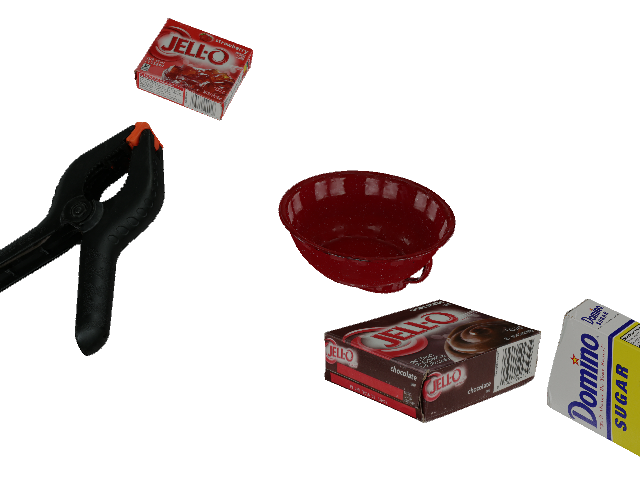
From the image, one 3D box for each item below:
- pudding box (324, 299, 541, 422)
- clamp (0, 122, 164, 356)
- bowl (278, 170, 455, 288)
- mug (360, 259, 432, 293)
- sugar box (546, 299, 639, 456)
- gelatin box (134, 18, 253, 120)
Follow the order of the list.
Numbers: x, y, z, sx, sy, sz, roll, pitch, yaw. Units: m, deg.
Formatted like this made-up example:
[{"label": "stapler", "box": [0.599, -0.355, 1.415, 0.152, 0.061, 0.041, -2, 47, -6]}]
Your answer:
[{"label": "pudding box", "box": [0.072, 0.074, 0.688, 0.113, 0.039, 0.090, -9, 18, -41]}, {"label": "clamp", "box": [-0.168, -0.008, 0.726, 0.120, 0.171, 0.039, 13, -30, 17]}, {"label": "bowl", "box": [0.041, -0.003, 0.982, 0.162, 0.055, 0.162, 3, 31, -2]}, {"label": "mug", "box": [0.086, 0.017, 1.325, 0.117, 0.081, 0.093, 18, 27, 26]}, {"label": "sugar box", "box": [0.264, 0.124, 0.823, 0.176, 0.093, 0.048, 25, 34, 33]}, {"label": "gelatin box", "box": [-0.118, -0.161, 0.994, 0.089, 0.073, 0.030, 22, -32, 5]}]
